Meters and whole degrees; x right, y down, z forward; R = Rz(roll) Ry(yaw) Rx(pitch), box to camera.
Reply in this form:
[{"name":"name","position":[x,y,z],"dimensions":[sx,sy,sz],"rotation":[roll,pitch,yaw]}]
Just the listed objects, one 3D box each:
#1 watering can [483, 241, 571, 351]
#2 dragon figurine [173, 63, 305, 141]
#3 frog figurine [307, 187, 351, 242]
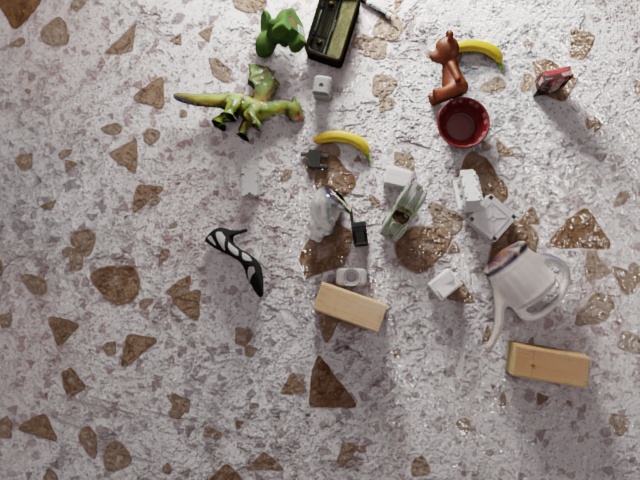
[{"name":"watering can","position":[0.572,0.151,1.526],"dimensions":[0.348,0.103,0.225],"rotation":[-38,83,-1]},{"name":"dragon figurine","position":[-0.243,-0.466,1.664],"dimensions":[0.411,0.120,0.246],"rotation":[27,71,4]},{"name":"frog figurine","position":[0.005,-0.080,1.589],"dimensions":[0.158,0.121,0.140],"rotation":[-44,51,9]}]
